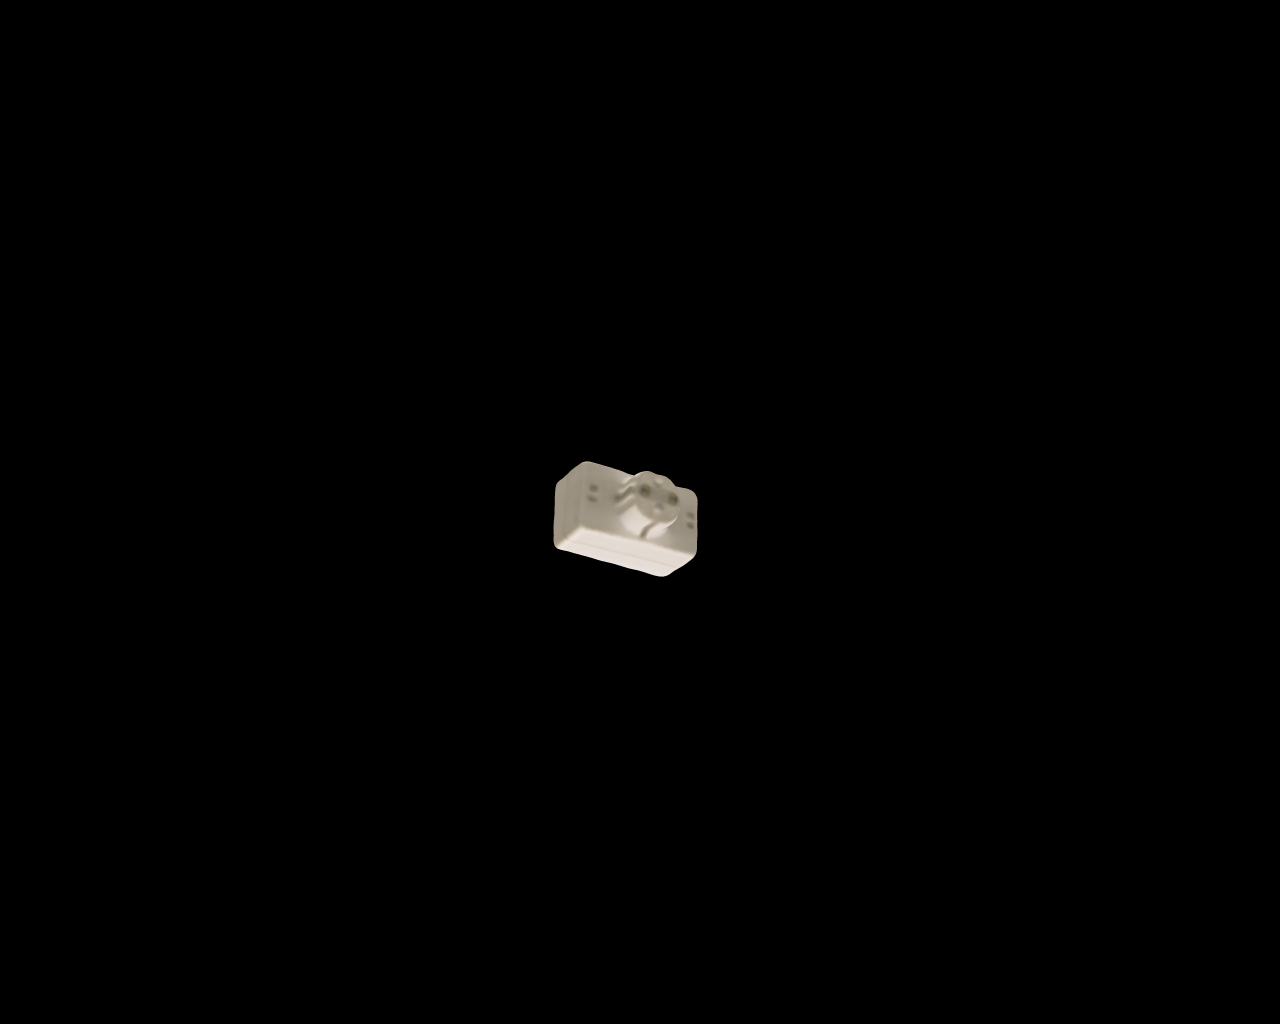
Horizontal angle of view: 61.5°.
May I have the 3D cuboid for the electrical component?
[{"bbox_3d":[0.001,-0.003,0.650,0.083,0.047,0.075,15,-32,-27],"label":"electrical component"}]
